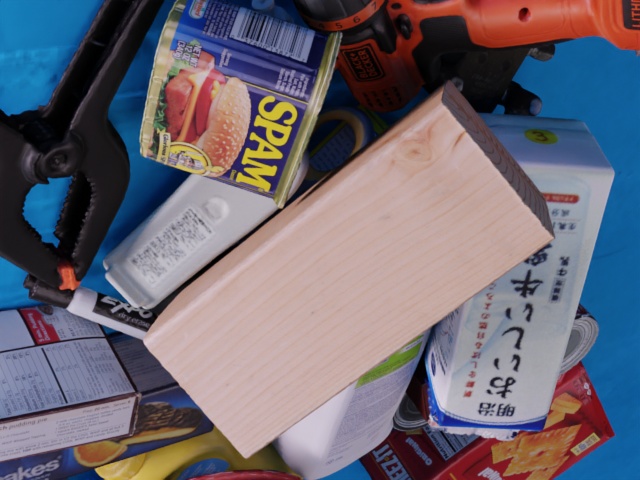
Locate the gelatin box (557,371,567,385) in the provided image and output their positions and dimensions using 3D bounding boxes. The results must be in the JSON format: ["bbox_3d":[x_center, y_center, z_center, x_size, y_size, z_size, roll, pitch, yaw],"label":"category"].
[{"bbox_3d":[0.147,0.086,0.867,0.073,0.089,0.030,-8,130,-32],"label":"gelatin box"}]

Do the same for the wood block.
[{"bbox_3d":[0.015,0.015,0.587,0.206,0.091,0.090,-38,-173,17],"label":"wood block"}]

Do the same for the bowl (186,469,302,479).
[{"bbox_3d":[-0.077,0.226,0.773,0.162,0.055,0.162,-12,147,-8],"label":"bowl"}]

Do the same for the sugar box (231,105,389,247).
[{"bbox_3d":[-0.005,0.001,0.703,0.176,0.048,0.093,-41,141,11],"label":"sugar box"}]

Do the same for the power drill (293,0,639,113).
[{"bbox_3d":[0.079,-0.138,0.551,0.188,0.057,0.184,-6,156,17],"label":"power drill"}]

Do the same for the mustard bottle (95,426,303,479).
[{"bbox_3d":[-0.101,0.169,0.785,0.096,0.058,0.191,-36,143,17],"label":"mustard bottle"}]

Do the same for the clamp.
[{"bbox_3d":[-0.135,-0.057,0.552,0.164,0.036,0.210,-29,144,-21],"label":"clamp"}]

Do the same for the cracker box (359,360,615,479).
[{"bbox_3d":[0.162,0.194,1.000,0.213,0.072,0.164,-36,141,0],"label":"cracker box"}]

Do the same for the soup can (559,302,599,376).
[{"bbox_3d":[0.159,0.051,0.831,0.068,0.102,0.068,-21,138,-20],"label":"soup can"}]

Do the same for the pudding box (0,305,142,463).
[{"bbox_3d":[-0.173,0.082,0.619,0.113,0.090,0.039,-8,132,-32],"label":"pudding box"}]

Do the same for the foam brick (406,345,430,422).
[{"bbox_3d":[0.083,0.089,0.831,0.051,0.078,0.053,-26,140,-12],"label":"foam brick"}]

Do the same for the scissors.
[{"bbox_3d":[-0.037,-0.017,0.652,0.202,0.096,0.016,-16,176,13],"label":"scissors"}]

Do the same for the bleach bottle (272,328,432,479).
[{"bbox_3d":[0.036,0.073,0.740,0.102,0.068,0.251,-27,154,-33],"label":"bleach bottle"}]

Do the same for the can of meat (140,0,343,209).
[{"bbox_3d":[-0.043,-0.073,0.552,0.084,0.057,0.102,18,141,-5],"label":"can of meat"}]

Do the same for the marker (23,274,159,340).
[{"bbox_3d":[-0.121,0.046,0.646,0.121,0.020,0.020,24,114,-23],"label":"marker"}]

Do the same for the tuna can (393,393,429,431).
[{"bbox_3d":[0.085,0.121,0.899,0.086,0.034,0.086,-21,138,-20],"label":"tuna can"}]
